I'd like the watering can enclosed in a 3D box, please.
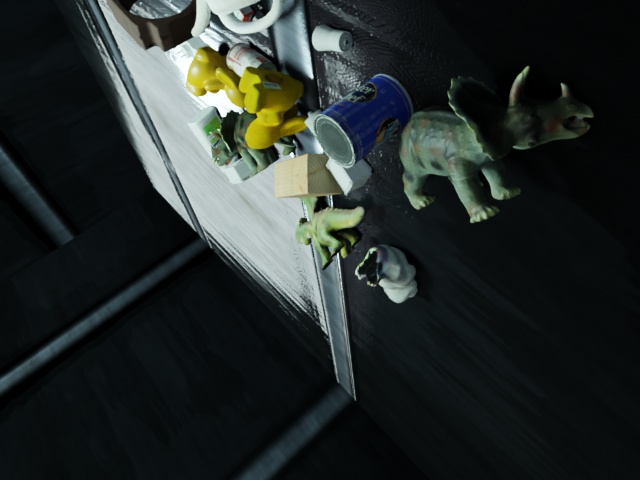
[{"bbox_3d":[-0.200,-0.502,0.993,0.349,0.106,0.220,11,136,46],"label":"watering can"}]

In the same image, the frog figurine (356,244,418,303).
[{"bbox_3d":[0.181,0.082,1.226,0.158,0.124,0.136,21,163,-25],"label":"frog figurine"}]

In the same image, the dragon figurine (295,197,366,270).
[{"bbox_3d":[0.004,-0.068,1.347,0.245,0.123,0.402,56,153,16],"label":"dragon figurine"}]
